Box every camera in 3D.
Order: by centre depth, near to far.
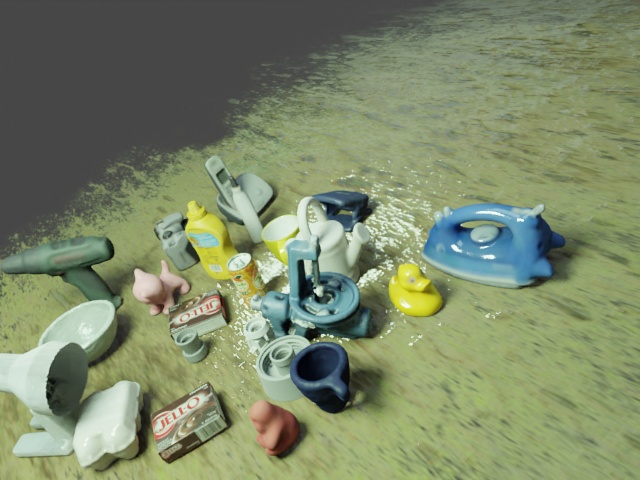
[{"bbox_3d":[-0.322,-0.017,1.396,0.137,0.101,0.142,-29,34,-11],"label":"camera"}]

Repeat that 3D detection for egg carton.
[{"bbox_3d":[-0.354,0.311,0.970,0.107,0.069,0.150,-22,33,0],"label":"egg carton"}]

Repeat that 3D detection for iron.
[{"bbox_3d":[0.282,-0.009,1.004,0.257,0.142,0.119,5,41,35],"label":"iron"}]

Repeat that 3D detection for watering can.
[{"bbox_3d":[0.011,0.002,1.092,0.172,0.194,0.101,-17,33,7],"label":"watering can"}]

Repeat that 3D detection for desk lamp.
[{"bbox_3d":[-0.474,0.267,0.968,0.202,0.214,0.118,-10,35,17],"label":"desk lamp"}]

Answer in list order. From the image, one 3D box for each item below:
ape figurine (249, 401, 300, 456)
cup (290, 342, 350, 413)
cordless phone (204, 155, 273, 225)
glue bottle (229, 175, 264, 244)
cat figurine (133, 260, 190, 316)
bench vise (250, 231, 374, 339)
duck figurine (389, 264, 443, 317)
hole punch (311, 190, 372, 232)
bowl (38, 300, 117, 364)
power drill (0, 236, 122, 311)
[{"bbox_3d":[-0.075,0.271,0.848,0.076,0.092,0.077,-16,33,8],"label":"ape figurine"},{"bbox_3d":[0.018,0.222,0.864,0.092,0.095,0.117,-34,35,-18],"label":"cup"},{"bbox_3d":[-0.208,-0.146,1.438,0.093,0.185,0.148,3,40,33],"label":"cordless phone"},{"bbox_3d":[-0.174,-0.077,1.330,0.037,0.173,0.078,-27,33,-7],"label":"glue bottle"},{"bbox_3d":[-0.351,0.099,1.229,0.067,0.118,0.128,-5,36,24],"label":"cat figurine"},{"bbox_3d":[-0.032,0.092,0.963,0.207,0.220,0.121,-16,33,8],"label":"bench vise"},{"bbox_3d":[0.159,0.077,1.000,0.078,0.086,0.104,-38,36,-24],"label":"duck figurine"},{"bbox_3d":[0.047,-0.083,1.290,0.108,0.091,0.101,13,46,41],"label":"hole punch"},{"bbox_3d":[-0.489,0.206,1.192,0.167,0.075,0.167,-15,33,10],"label":"bowl"},{"bbox_3d":[-0.550,0.088,1.274,0.229,0.209,0.075,-22,33,-1],"label":"power drill"}]
